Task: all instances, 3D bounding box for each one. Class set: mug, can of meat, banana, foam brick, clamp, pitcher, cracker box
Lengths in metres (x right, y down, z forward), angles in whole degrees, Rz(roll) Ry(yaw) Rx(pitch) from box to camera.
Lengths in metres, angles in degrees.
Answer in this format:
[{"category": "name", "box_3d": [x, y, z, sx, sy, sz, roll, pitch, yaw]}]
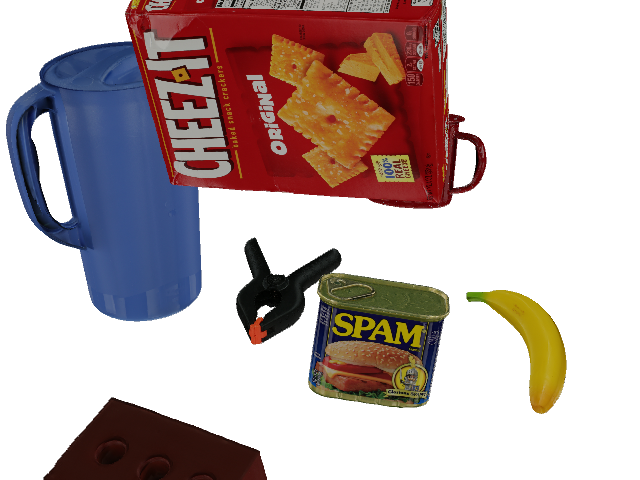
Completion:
[{"category": "mug", "box_3d": [0.095, -0.074, 0.980, 0.117, 0.081, 0.093, 8, 13, 20]}, {"category": "can of meat", "box_3d": [0.043, 0.079, 0.832, 0.102, 0.084, 0.057, 9, 21, 2]}, {"category": "banana", "box_3d": [0.222, 0.108, 1.134, 0.069, 0.037, 0.198, -27, 35, 1]}, {"category": "foam brick", "box_3d": [-0.067, 0.112, 0.450, 0.078, 0.051, 0.053, 15, 42, 23]}, {"category": "clamp", "box_3d": [-0.041, 0.056, 1.251, 0.120, 0.039, 0.171, -3, 40, 10]}, {"category": "pitcher", "box_3d": [-0.181, -0.049, 0.972, 0.149, 0.243, 0.145, 2, 28, 7]}, {"category": "cracker box", "box_3d": [-0.017, -0.111, 0.769, 0.214, 0.072, 0.164, 4, -44, 12]}]
